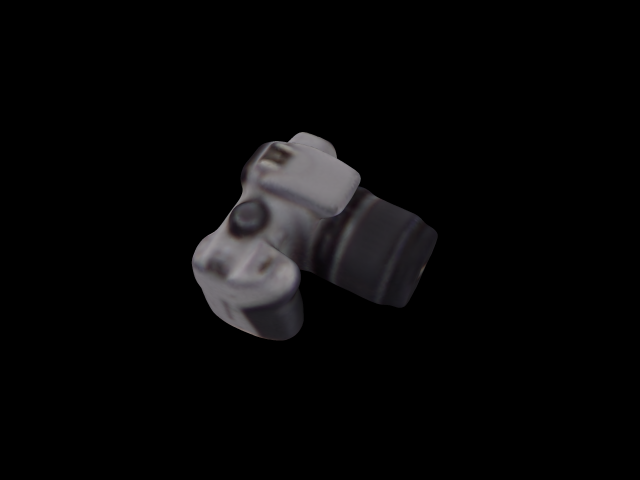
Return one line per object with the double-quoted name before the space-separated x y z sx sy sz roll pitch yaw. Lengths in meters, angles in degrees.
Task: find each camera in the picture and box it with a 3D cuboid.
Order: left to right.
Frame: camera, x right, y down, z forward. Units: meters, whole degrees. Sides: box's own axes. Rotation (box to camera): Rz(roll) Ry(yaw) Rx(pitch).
"camera" 0.004 0.001 0.400 0.136 0.101 0.143 25 63 14
